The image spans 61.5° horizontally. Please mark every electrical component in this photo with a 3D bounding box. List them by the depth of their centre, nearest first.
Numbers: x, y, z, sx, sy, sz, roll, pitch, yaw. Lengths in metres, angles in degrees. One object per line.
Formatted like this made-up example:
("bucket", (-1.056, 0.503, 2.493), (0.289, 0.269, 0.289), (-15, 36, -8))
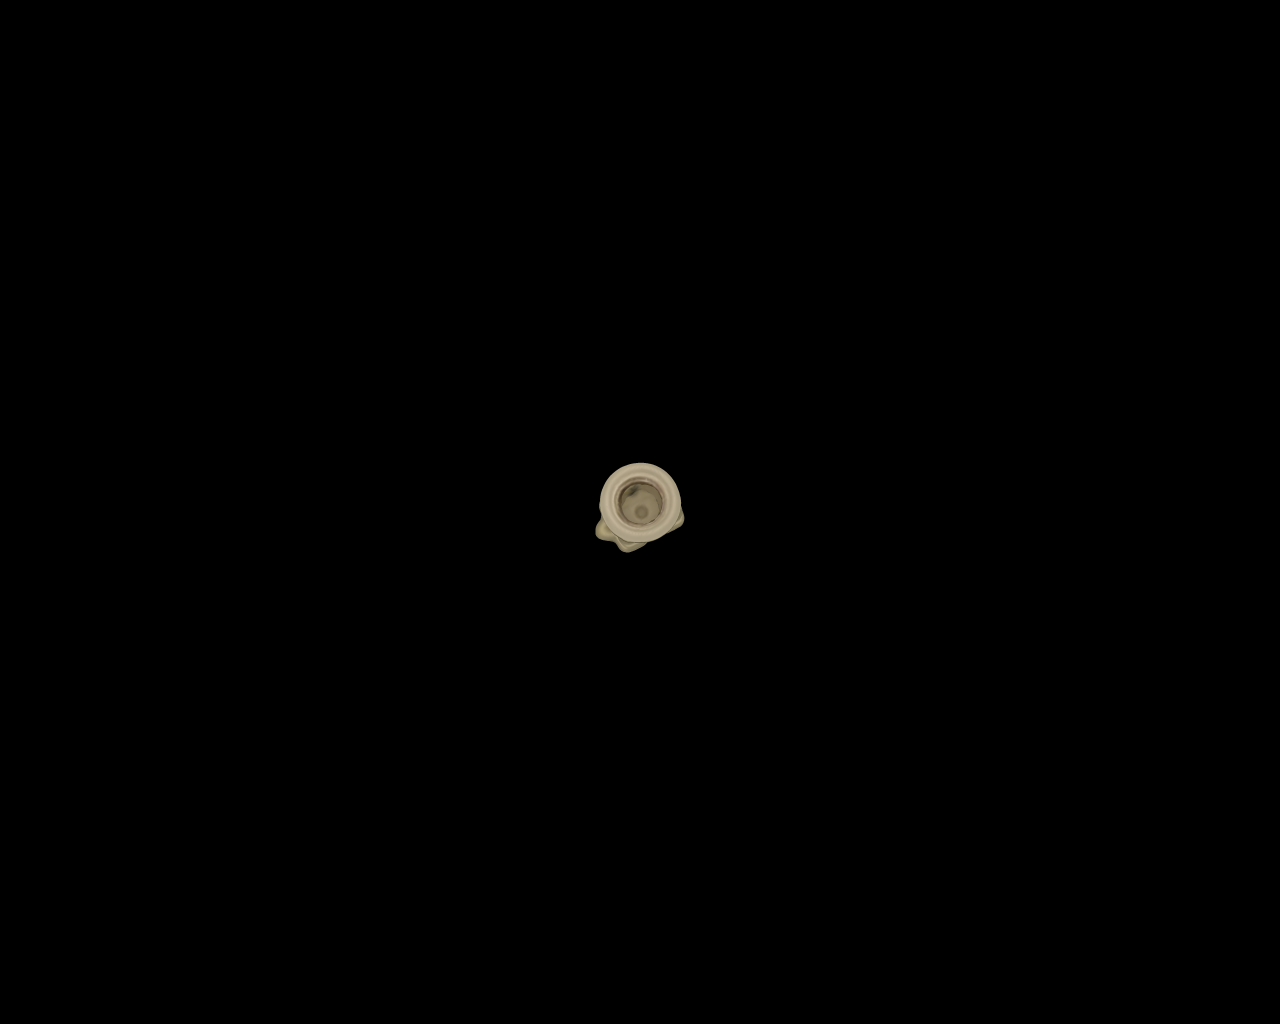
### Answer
("electrical component", (0.001, -0.003, 0.650), (0.066, 0.048, 0.055), (-28, -7, -4))
